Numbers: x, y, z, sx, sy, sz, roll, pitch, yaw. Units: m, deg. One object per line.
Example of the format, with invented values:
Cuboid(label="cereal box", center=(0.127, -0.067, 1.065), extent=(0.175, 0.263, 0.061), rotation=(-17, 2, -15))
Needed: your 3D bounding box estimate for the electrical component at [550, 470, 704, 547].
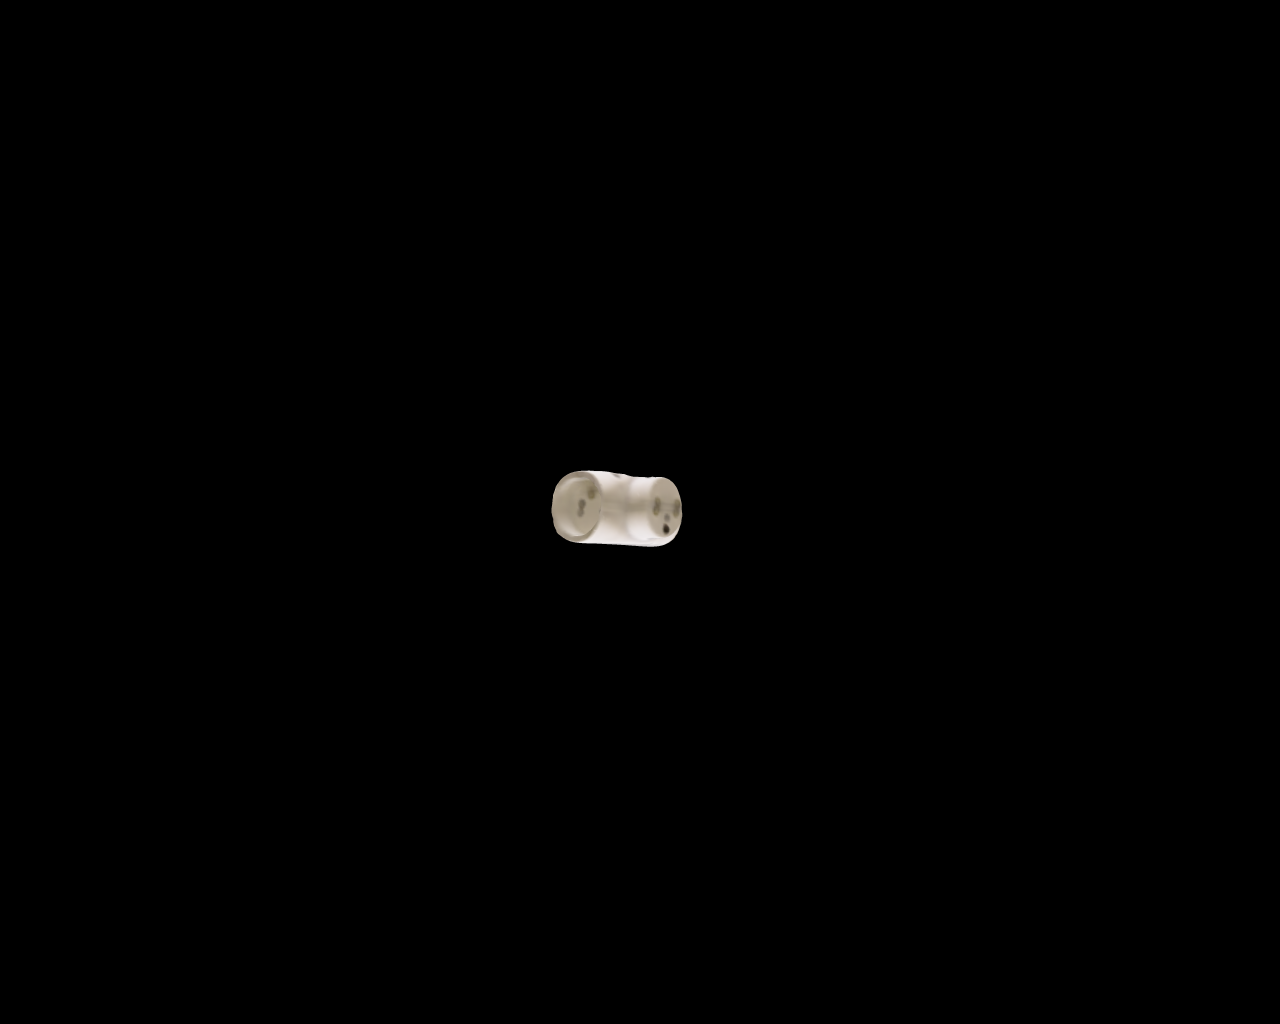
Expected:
Cuboid(label="electrical component", center=(0.001, -0.003, 0.650), extent=(0.079, 0.044, 0.077), rotation=(-4, -6, 39))
